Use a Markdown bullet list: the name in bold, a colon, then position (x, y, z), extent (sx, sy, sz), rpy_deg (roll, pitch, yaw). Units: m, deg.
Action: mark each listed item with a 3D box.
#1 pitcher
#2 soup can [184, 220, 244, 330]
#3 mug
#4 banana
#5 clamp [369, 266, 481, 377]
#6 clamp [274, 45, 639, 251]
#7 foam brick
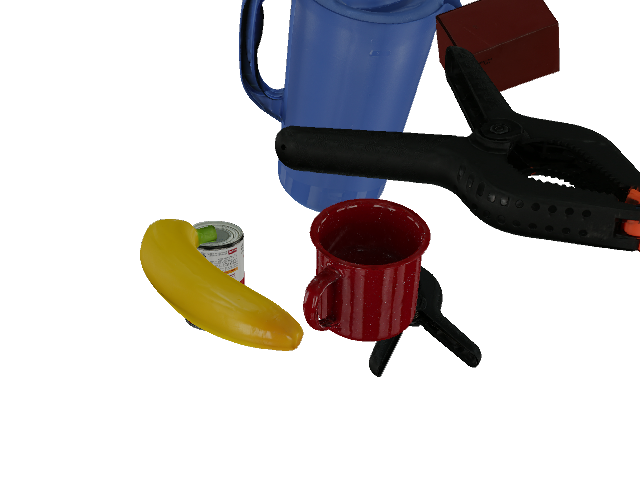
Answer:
- **pitcher**: position (0.016, -0.143, 0.974), extent (0.149, 0.243, 0.144), rpy_deg (39, 51, 25)
- **soup can**: position (-0.116, 0.038, 1.158), extent (0.068, 0.102, 0.068), rpy_deg (1, 25, 0)
- **mug**: position (0.030, 0.031, 0.838), extent (0.093, 0.081, 0.117), rpy_deg (27, 43, 30)
- **banana**: position (-0.074, 0.021, 0.680), extent (0.069, 0.037, 0.198), rpy_deg (-8, 24, -19)
- **clamp**: position (0.111, 0.081, 1.179), extent (0.120, 0.171, 0.039), rpy_deg (5, -43, -6)
- **clamp**: position (0.088, -0.045, 0.599), extent (0.164, 0.036, 0.210), rpy_deg (-26, 42, -28)
- **foam brick**: position (0.133, -0.148, 0.798), extent (0.078, 0.051, 0.053), rpy_deg (-20, -37, -3)
